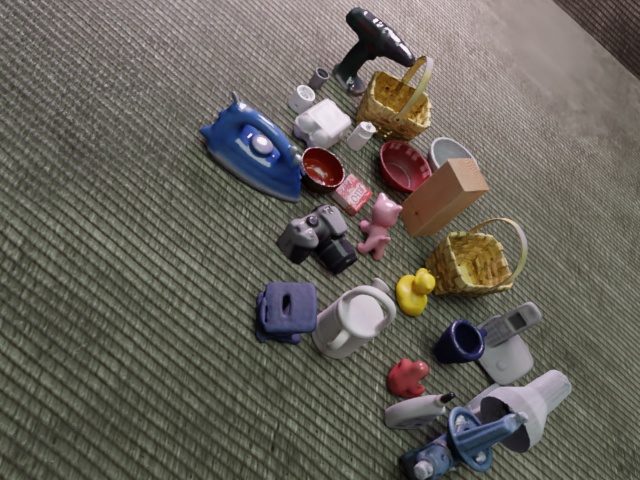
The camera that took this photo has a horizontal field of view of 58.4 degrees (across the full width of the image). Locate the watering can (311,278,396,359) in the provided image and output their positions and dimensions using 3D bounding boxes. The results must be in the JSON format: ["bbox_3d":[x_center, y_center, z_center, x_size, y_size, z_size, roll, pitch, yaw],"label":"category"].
[{"bbox_3d":[0.072,0.139,1.085,0.101,0.193,0.173,26,50,-15],"label":"watering can"}]

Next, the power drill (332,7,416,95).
[{"bbox_3d":[0.130,-0.490,1.525,0.076,0.208,0.229,-28,78,-41],"label":"power drill"}]

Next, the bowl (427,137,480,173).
[{"bbox_3d":[0.349,-0.192,1.560,0.168,0.074,0.167,16,53,-23],"label":"bowl"}]

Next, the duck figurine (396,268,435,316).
[{"bbox_3d":[0.220,0.111,1.271,0.078,0.086,0.104,22,51,-19],"label":"duck figurine"}]

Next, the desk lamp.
[{"bbox_3d":[0.385,0.337,1.142,0.204,0.213,0.118,-21,73,-40],"label":"desk lamp"}]

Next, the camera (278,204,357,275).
[{"bbox_3d":[0.011,0.004,1.197,0.143,0.100,0.137,-27,78,-41],"label":"camera"}]

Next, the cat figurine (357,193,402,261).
[{"bbox_3d":[0.142,-0.036,1.296,0.067,0.117,0.128,20,52,-20],"label":"cat figurine"}]

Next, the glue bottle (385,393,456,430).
[{"bbox_3d":[0.195,0.313,1.064,0.078,0.172,0.037,14,54,-24],"label":"glue bottle"}]

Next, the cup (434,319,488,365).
[{"bbox_3d":[0.300,0.226,1.241,0.118,0.094,0.091,-13,69,-38],"label":"cup"}]

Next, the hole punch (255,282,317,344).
[{"bbox_3d":[-0.063,0.134,1.072,0.101,0.091,0.108,15,54,-24],"label":"hole punch"}]

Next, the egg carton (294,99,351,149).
[{"bbox_3d":[0.007,-0.279,1.402,0.107,0.069,0.150,45,48,0],"label":"egg carton"}]

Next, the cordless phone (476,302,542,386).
[{"bbox_3d":[0.430,0.225,1.263,0.094,0.184,0.147,-26,77,-41],"label":"cordless phone"}]

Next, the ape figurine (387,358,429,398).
[{"bbox_3d":[0.182,0.270,1.139,0.076,0.092,0.077,5,58,-30],"label":"ape figurine"}]

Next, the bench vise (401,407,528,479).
[{"bbox_3d":[0.268,0.381,1.035,0.121,0.219,0.208,48,48,4],"label":"bench vise"}]

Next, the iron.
[{"bbox_3d":[-0.118,-0.197,1.219,0.258,0.141,0.119,37,48,-6],"label":"iron"}]
